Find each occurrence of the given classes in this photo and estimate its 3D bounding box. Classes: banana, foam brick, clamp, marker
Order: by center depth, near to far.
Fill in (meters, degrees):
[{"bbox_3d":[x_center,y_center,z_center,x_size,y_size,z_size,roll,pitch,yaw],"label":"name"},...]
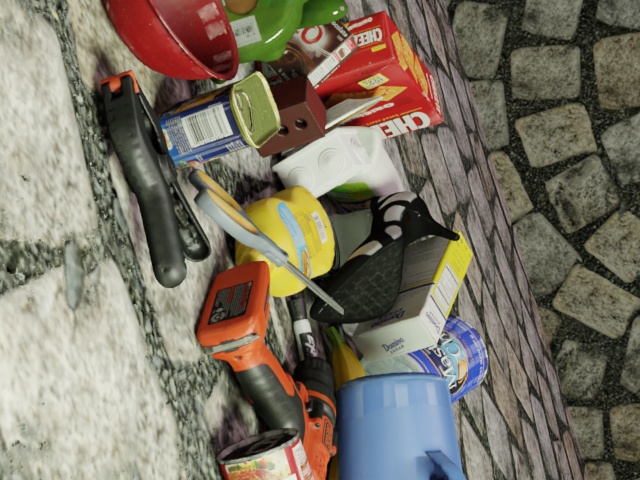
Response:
[{"bbox_3d":[-0.130,-0.044,0.825,0.120,0.039,0.171,-103,171,-74],"label":"clamp"},{"bbox_3d":[-0.013,0.114,1.086,0.020,0.020,0.121,18,57,-69],"label":"marker"},{"bbox_3d":[0.028,0.188,1.125,0.069,0.037,0.198,32,38,-34],"label":"banana"},{"bbox_3d":[-0.039,-0.132,1.139,0.051,0.078,0.053,-87,152,-46],"label":"foam brick"}]

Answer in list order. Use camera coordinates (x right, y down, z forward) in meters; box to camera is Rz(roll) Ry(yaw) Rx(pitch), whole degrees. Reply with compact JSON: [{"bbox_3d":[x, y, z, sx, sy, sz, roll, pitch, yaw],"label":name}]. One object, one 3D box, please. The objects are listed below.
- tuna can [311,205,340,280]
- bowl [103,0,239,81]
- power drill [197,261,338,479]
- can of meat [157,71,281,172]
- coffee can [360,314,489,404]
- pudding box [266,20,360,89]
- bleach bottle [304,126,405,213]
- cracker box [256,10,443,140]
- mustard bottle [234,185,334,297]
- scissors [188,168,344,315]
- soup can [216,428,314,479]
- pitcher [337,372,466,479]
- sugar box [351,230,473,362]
[{"bbox_3d":[-0.008,0.001,1.184,0.086,0.034,0.086,-16,90,-73],"label":"tuna can"},{"bbox_3d":[-0.136,-0.196,0.907,0.162,0.055,0.162,53,21,-30],"label":"bowl"},{"bbox_3d":[-0.037,0.114,0.946,0.184,0.057,0.187,-83,151,-60],"label":"power drill"},{"bbox_3d":[-0.091,-0.103,0.933,0.102,0.084,0.057,-57,128,-68],"label":"can of meat"},{"bbox_3d":[0.119,0.154,1.246,0.140,0.103,0.103,-22,95,-51],"label":"coffee can"},{"bbox_3d":[-0.024,-0.224,1.182,0.113,0.090,0.039,49,6,22],"label":"pudding box"},{"bbox_3d":[0.068,-0.059,1.364,0.250,0.103,0.068,45,53,-57],"label":"bleach bottle"},{"bbox_3d":[0.041,-0.181,1.288,0.213,0.164,0.072,34,44,-64],"label":"cracker box"},{"bbox_3d":[-0.039,0.005,1.040,0.191,0.058,0.096,-33,105,-73],"label":"mustard bottle"},{"bbox_3d":[-0.051,-0.001,0.938,0.201,0.016,0.096,39,10,-49],"label":"scissors"},{"bbox_3d":[-0.034,0.209,0.845,0.068,0.069,0.102,-29,103,-73],"label":"soup can"},{"bbox_3d":[0.083,0.248,0.988,0.145,0.149,0.243,36,47,-68],"label":"pitcher"},{"bbox_3d":[0.107,0.062,1.204,0.048,0.093,0.176,55,36,-21],"label":"sugar box"}]
